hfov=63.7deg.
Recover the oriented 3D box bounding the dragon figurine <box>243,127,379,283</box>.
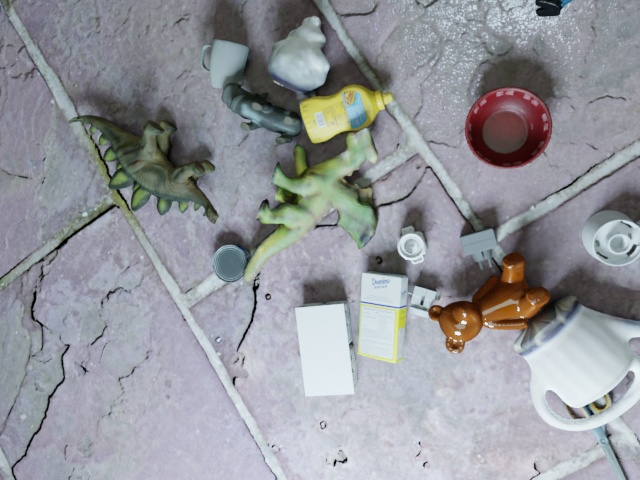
[{"bbox_3d":[0.003,-0.055,1.098,0.243,0.123,0.406,22,104,5],"label":"dragon figurine"}]

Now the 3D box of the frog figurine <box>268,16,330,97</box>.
[{"bbox_3d":[-0.036,-0.397,1.095,0.139,0.123,0.157,33,111,30],"label":"frog figurine"}]

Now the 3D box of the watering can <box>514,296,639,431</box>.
[{"bbox_3d":[0.520,0.195,0.958,0.345,0.104,0.226,-46,79,10],"label":"watering can"}]
